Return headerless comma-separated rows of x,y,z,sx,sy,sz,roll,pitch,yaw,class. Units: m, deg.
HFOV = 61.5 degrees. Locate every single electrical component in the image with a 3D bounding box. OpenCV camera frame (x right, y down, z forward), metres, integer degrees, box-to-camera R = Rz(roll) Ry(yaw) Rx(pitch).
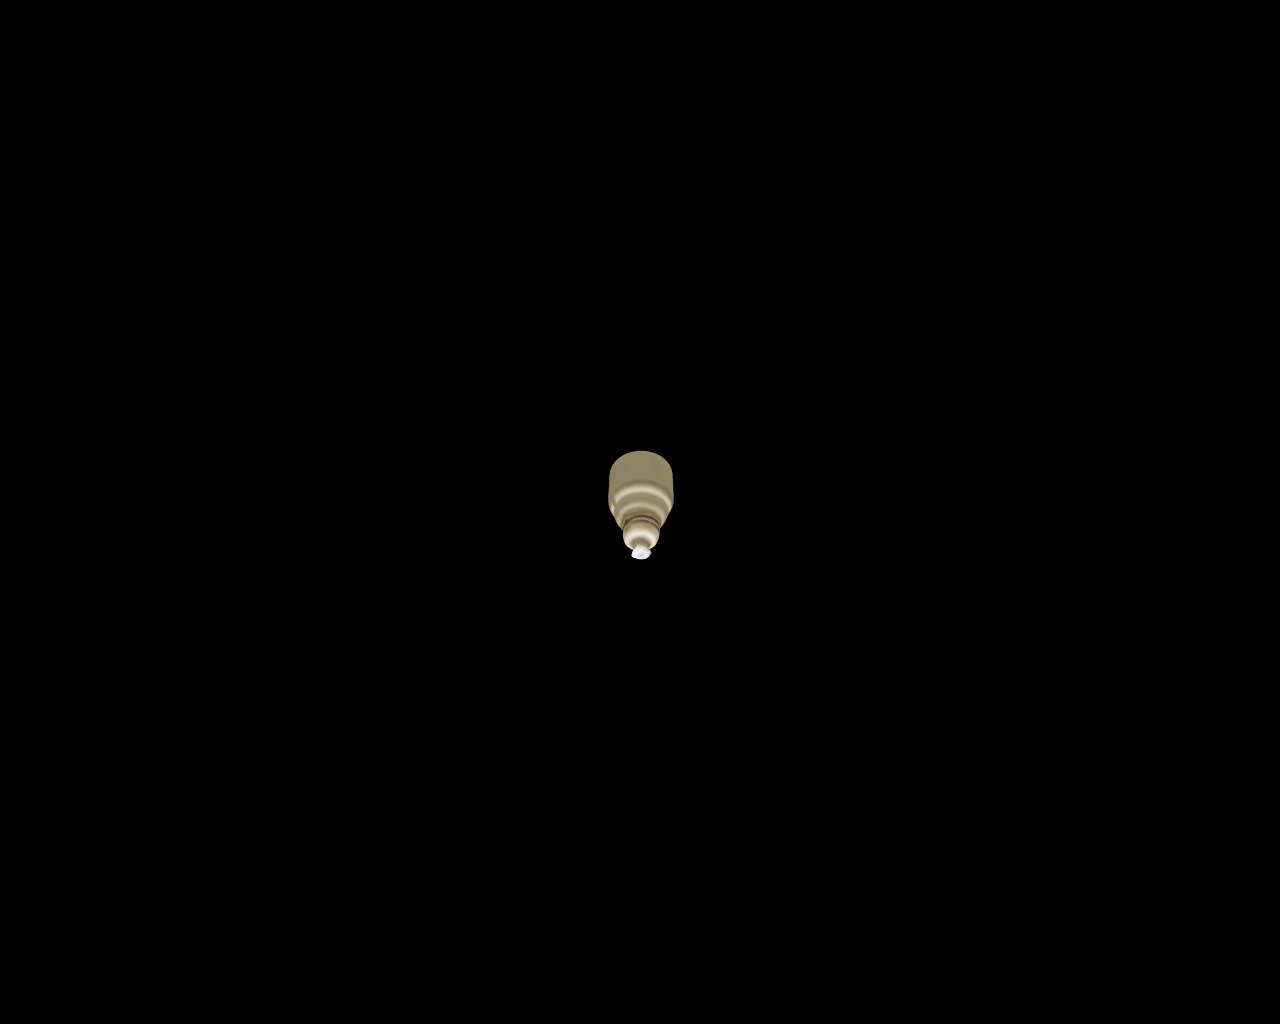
0.001,-0.003,0.650,0.040,0.078,0.040,0,-45,0,electrical component
